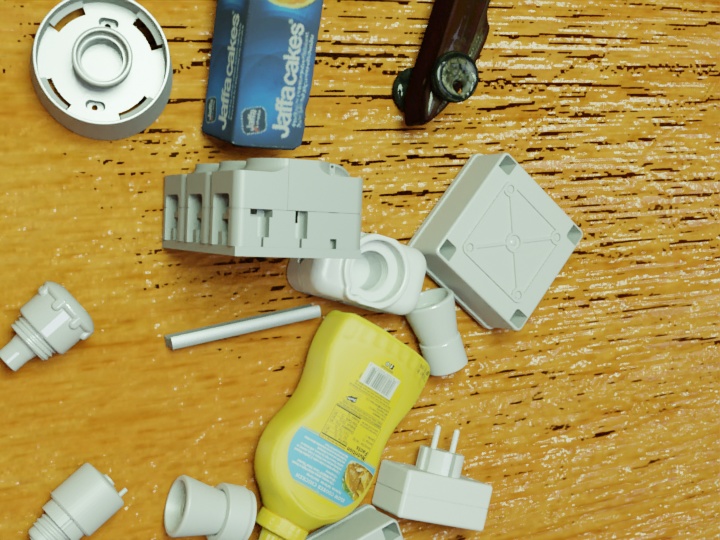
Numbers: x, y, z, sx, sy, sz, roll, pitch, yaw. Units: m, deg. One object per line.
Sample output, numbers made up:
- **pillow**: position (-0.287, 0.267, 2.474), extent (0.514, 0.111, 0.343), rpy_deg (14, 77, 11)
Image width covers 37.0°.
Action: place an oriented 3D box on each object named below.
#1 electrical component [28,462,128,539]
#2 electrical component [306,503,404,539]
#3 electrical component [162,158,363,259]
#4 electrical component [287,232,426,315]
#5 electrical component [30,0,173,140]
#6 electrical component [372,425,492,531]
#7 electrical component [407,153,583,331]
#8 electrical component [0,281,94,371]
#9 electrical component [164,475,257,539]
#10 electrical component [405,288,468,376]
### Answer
- **electrical component**: position (-0.201, 0.169, 0.744), extent (0.078, 0.040, 0.040), rpy_deg (-42, 110, -20)
- **electrical component**: position (-0.011, 0.257, 0.837), extent (0.109, 0.056, 0.108), rpy_deg (-24, 103, -25)
- **electrical component**: position (-0.071, -0.042, 0.741), extent (0.089, 0.150, 0.061), rpy_deg (1, 92, -28)
- **electrical component**: position (0.000, 0.000, 0.831), extent (0.095, 0.059, 0.053), rpy_deg (16, 85, -27)
- **electrical component**: position (-0.177, -0.142, 0.745), extent (0.099, 0.064, 0.099), rpy_deg (0, 90, -14)
- **electrical component**: position (0.063, 0.165, 0.878), extent (0.083, 0.047, 0.075), rpy_deg (16, 85, -27)
- **electrical component**: position (0.112, -0.023, 0.890), extent (0.109, 0.056, 0.108), rpy_deg (43, 73, -22)
- **electrical component**: position (-0.216, 0.042, 0.730), extent (0.062, 0.048, 0.048), rpy_deg (-43, 110, -13)
- **electrical component**: position (-0.110, 0.177, 0.789), extent (0.055, 0.045, 0.045), rpy_deg (17, 84, -28)
- **electrical component**: position (0.064, 0.053, 0.878), extent (0.044, 0.044, 0.065), rpy_deg (-26, 108, -24)
